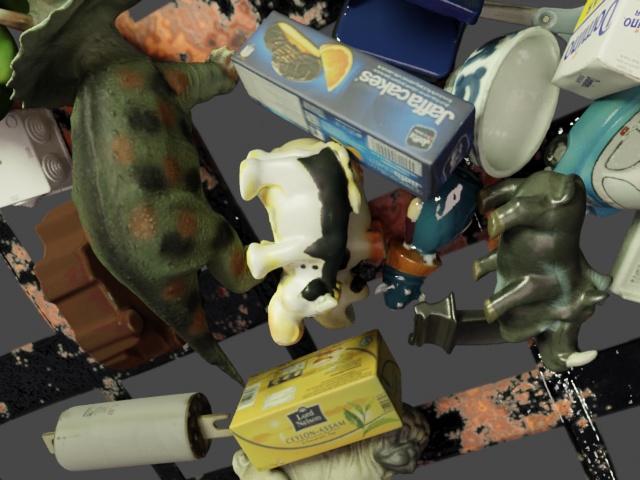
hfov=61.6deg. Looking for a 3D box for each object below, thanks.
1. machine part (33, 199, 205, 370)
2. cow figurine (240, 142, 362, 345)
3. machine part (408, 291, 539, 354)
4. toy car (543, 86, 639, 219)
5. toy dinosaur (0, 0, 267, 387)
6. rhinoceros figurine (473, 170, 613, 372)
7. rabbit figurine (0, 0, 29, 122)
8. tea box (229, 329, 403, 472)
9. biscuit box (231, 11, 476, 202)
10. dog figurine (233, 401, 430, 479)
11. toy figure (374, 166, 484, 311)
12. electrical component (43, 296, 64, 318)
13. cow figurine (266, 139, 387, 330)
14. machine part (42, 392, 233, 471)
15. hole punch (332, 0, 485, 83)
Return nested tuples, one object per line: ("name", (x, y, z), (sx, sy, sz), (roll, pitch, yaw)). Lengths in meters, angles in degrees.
("machine part", (-0.179, 0.027, 0.510), (0.056, 0.179, 0.179), (-23, 106, 17))
("cow figurine", (-0.010, 0.005, 0.452), (0.098, 0.068, 0.167), (-7, 103, 4))
("machine part", (0.163, 0.086, 0.549), (0.139, 0.039, 0.084), (-1, 135, 1))
("toy car", (0.273, -0.081, 0.441), (0.109, 0.103, 0.161), (34, 111, -20))
("toy dinosaur", (-0.143, -0.048, 0.440), (0.131, 0.192, 0.404), (-15, 90, 32))
("rhinoceros figurine", (0.194, 0.030, 0.471), (0.112, 0.073, 0.190), (-10, 114, 8))
("rabbit figurine", (-0.296, -0.188, 0.449), (0.121, 0.159, 0.170), (22, 121, -2))
("tea box", (0.000, 0.171, 0.580), (0.170, 0.098, 0.068), (-22, 106, 16))
("biscuit box", (0.024, -0.112, 0.435), (0.203, 0.059, 0.063), (34, 78, 23))
("dog figurine", (0.011, 0.238, 0.614), (0.172, 0.121, 0.190), (30, 97, -8))
("toy figure", (0.103, 0.001, 0.525), (0.064, 0.058, 0.154), (29, 116, 3))
("electrical component", (-0.247, 0.035, 0.548), (0.048, 0.119, 0.074), (22, 114, -2))
("cow figurine", (-0.001, -0.002, 0.522), (0.127, 0.085, 0.194), (-11, 106, 12))
("machine part", (-0.219, 0.227, 0.638), (0.243, 0.079, 0.079), (-8, 109, 11))
("hole punch", (0.074, -0.203, 0.418), (0.142, 0.092, 0.115), (17, 81, 5))
